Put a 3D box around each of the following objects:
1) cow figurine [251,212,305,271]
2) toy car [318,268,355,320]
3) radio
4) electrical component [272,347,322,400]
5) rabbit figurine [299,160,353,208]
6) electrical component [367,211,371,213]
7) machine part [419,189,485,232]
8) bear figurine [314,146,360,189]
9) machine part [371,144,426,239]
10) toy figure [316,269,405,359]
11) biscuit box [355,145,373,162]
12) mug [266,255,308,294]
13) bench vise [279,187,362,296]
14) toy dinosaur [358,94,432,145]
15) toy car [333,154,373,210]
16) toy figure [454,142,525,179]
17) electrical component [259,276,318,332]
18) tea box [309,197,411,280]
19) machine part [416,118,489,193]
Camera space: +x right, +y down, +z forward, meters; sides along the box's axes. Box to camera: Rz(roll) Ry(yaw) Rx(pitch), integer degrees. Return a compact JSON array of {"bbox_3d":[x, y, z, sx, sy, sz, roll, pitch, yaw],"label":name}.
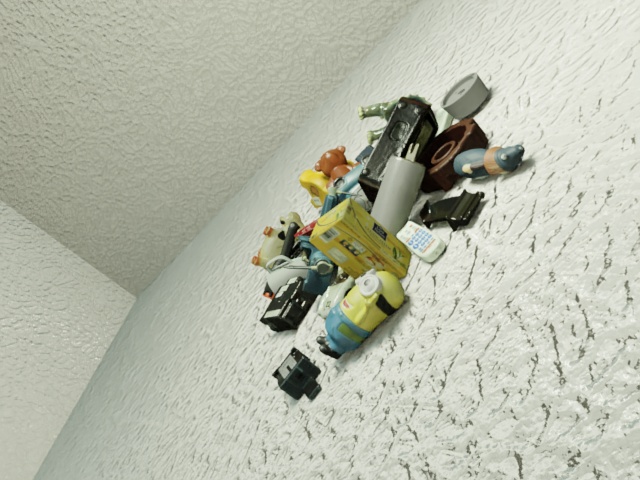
[{"bbox_3d":[-0.109,0.007,1.585,0.195,0.127,0.085,-67,19,-8],"label":"cow figurine"},{"bbox_3d":[0.059,0.079,1.097,0.073,0.056,0.202,-27,28,50],"label":"toy car"},{"bbox_3d":[0.175,-0.191,1.188,0.229,0.073,0.131,-63,-25,-6],"label":"radio"},{"bbox_3d":[-0.040,0.252,0.991,0.075,0.047,0.119,-51,16,-3],"label":"electrical component"},{"bbox_3d":[0.047,-0.188,1.602,0.173,0.121,0.162,-37,13,-30],"label":"rabbit figurine"},{"bbox_3d":[0.088,-0.032,1.288,0.078,0.045,0.102,-27,2,-42],"label":"electrical component"},{"bbox_3d":[0.235,-0.052,0.981,0.084,0.039,0.139,-60,22,-16],"label":"machine part"},{"bbox_3d":[0.052,-0.189,1.444,0.120,0.131,0.196,-31,59,4],"label":"bear figurine"},{"bbox_3d":[0.150,-0.078,1.081,0.079,0.079,0.243,-144,71,-73],"label":"machine part"},{"bbox_3d":[0.070,0.128,0.934,0.180,0.089,0.082,-55,44,15],"label":"toy figure"},{"bbox_3d":[0.154,-0.209,1.464,0.063,0.059,0.203,-48,18,8],"label":"biscuit box"},{"bbox_3d":[-0.076,0.081,1.350,0.107,0.109,0.081,-31,18,13],"label":"mug"},{"bbox_3d":[0.008,-0.002,1.204,0.223,0.129,0.240,-4,-74,-81],"label":"bench vise"},{"bbox_3d":[0.228,-0.330,1.442,0.192,0.131,0.405,-5,19,25],"label":"toy dinosaur"},{"bbox_3d":[0.112,-0.126,1.296,0.162,0.109,0.103,-36,55,-15],"label":"toy car"},{"bbox_3d":[0.307,-0.142,0.964,0.064,0.057,0.155,-59,24,-12],"label":"toy figure"},{"bbox_3d":[-0.068,0.148,1.259,0.115,0.058,0.134,-16,36,57],"label":"electrical component"},{"bbox_3d":[0.077,0.013,1.006,0.098,0.169,0.068,-32,26,40],"label":"tea box"},{"bbox_3d":[0.268,-0.173,1.124,0.179,0.056,0.179,-44,17,17],"label":"machine part"}]
